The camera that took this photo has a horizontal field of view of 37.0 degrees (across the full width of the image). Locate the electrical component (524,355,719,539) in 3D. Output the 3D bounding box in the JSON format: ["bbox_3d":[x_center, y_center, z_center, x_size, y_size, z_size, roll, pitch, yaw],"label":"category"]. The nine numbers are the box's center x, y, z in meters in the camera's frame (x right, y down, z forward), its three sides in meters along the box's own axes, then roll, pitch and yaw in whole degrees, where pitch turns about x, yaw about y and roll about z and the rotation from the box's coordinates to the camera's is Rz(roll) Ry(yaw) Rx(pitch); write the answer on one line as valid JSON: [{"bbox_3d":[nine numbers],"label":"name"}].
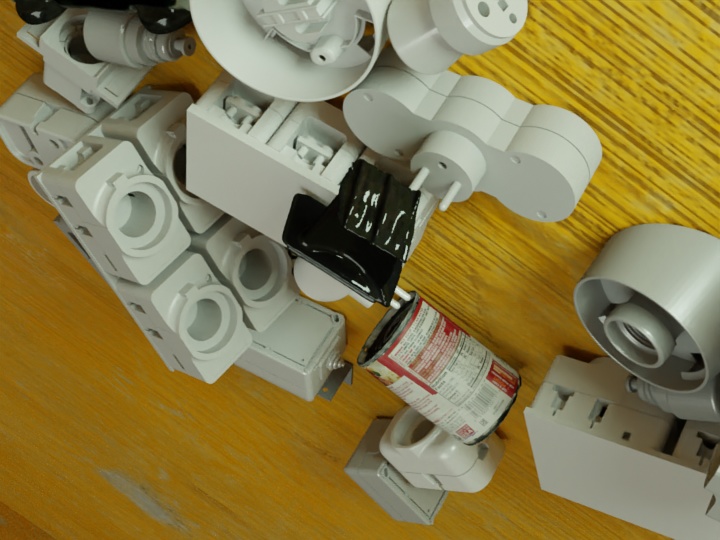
[{"bbox_3d":[0.213,0.128,0.716,0.186,0.060,0.105,16,147,29],"label":"electrical component"}]

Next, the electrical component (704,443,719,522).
[{"bbox_3d":[0.235,0.058,0.539,0.060,0.105,0.186,25,151,15],"label":"electrical component"}]

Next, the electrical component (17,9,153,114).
[{"bbox_3d":[-0.187,-0.142,0.731,0.081,0.042,0.064,36,153,-4],"label":"electrical component"}]

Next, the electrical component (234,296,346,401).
[{"bbox_3d":[-0.054,0.063,0.889,0.096,0.061,0.061,24,150,16],"label":"electrical component"}]

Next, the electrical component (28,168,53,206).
[{"bbox_3d":[-0.229,-0.081,0.854,0.045,0.055,0.045,25,150,15],"label":"electrical component"}]

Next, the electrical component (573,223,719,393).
[{"bbox_3d":[0.175,0.021,0.613,0.099,0.064,0.099,39,159,18],"label":"electrical component"}]

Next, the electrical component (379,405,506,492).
[{"bbox_3d":[0.065,0.146,0.902,0.095,0.053,0.059,-9,131,51],"label":"electrical component"}]

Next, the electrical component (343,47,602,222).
[{"bbox_3d":[0.051,-0.062,0.576,0.138,0.073,0.052,25,151,15],"label":"electrical component"}]

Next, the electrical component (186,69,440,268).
[{"bbox_3d":[-0.029,-0.059,0.675,0.150,0.061,0.089,30,151,7],"label":"electrical component"}]

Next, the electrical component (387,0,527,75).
[{"bbox_3d":[0.047,-0.123,0.517,0.045,0.045,0.055,46,149,-21],"label":"electrical component"}]

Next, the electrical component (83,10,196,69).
[{"bbox_3d":[-0.137,-0.146,0.674,0.078,0.040,0.040,17,147,28],"label":"electrical component"}]

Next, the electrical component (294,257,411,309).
[{"bbox_3d":[0.000,0.000,0.755,0.079,0.044,0.077,36,151,-5],"label":"electrical component"}]

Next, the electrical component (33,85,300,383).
[{"bbox_3d":[-0.126,-0.022,0.761,0.060,0.105,0.186,14,142,45],"label":"electrical component"}]

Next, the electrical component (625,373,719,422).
[{"bbox_3d":[0.200,0.072,0.664,0.078,0.040,0.040,-2,135,48],"label":"electrical component"}]

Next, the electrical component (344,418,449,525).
[{"bbox_3d":[0.040,0.187,0.984,0.061,0.061,0.096,-8,131,51],"label":"electrical component"}]

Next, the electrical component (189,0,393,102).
[{"bbox_3d":[-0.030,-0.138,0.551,0.099,0.064,0.099,25,151,15],"label":"electrical component"}]

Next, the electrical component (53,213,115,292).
[{"bbox_3d":[-0.149,-0.015,0.836,0.062,0.089,0.150,6,141,41],"label":"electrical component"}]

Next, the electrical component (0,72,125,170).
[{"bbox_3d":[-0.213,-0.106,0.794,0.095,0.059,0.053,20,149,24],"label":"electrical component"}]
